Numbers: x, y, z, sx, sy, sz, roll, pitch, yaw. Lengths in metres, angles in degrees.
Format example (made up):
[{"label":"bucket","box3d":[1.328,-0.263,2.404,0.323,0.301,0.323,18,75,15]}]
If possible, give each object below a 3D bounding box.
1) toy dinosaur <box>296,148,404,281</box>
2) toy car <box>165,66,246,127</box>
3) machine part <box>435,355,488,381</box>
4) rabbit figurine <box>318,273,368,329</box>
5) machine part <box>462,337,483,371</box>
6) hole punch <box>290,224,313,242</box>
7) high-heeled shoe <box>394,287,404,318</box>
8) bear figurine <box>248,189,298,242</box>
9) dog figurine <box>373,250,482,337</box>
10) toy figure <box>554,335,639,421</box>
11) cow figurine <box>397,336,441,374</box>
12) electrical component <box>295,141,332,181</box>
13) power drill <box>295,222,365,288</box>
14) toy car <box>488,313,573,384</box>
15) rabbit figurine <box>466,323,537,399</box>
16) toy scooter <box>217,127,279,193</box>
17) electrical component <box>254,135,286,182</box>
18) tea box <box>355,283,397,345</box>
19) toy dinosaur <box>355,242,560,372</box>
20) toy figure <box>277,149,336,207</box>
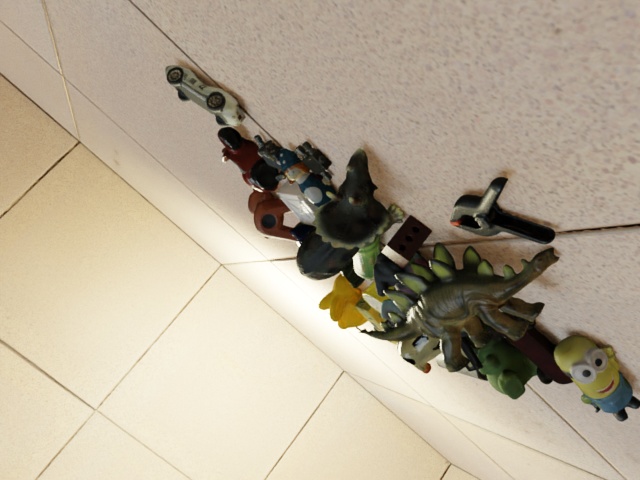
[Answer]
[{"label":"toy dinosaur","box3d":[0.020,0.008,1.021,0.131,0.192,0.404,48,134,11]},{"label":"toy car","box3d":[-0.241,-0.299,1.113,0.202,0.056,0.073,35,169,19]},{"label":"machine part","box3d":[0.368,0.301,1.352,0.079,0.079,0.243,44,164,-16]},{"label":"rabbit figurine","box3d":[0.074,0.165,1.546,0.122,0.162,0.173,39,151,47]},{"label":"machine part","box3d":[0.293,0.234,1.105,0.084,0.039,0.138,52,171,12]},{"label":"hole punch","box3d":[-0.003,-0.004,1.258,0.092,0.116,0.142,58,173,-14]},{"label":"high-heeled shoe","box3d":[0.263,0.173,1.240,0.145,0.086,0.248,23,163,40]},{"label":"bear figurine","box3d":[-0.119,-0.075,1.382,0.132,0.120,0.196,0,-162,-8]},{"label":"dog figurine","box3d":[0.229,0.097,1.060,0.219,0.108,0.191,2,113,38]},{"label":"toy figure","box3d":[0.484,0.243,0.945,0.180,0.082,0.089,43,162,-21]},{"label":"cow figurine","box3d":[0.246,0.204,1.197,0.127,0.085,0.195,27,126,-17]},{"label":"electrical component","box3d":[-0.005,-0.152,1.050,0.094,0.021,0.063,44,162,-16]},{"label":"power drill","box3d":[0.033,0.046,1.423,0.208,0.086,0.231,34,167,40]},{"label":"toy car","box3d":[0.411,0.199,1.020,0.202,0.053,0.089,41,142,-5]},{"label":"rabbit figurine","box3d":[0.367,0.222,1.129,0.170,0.121,0.159,52,173,-4]},{"label":"toy scooter","box3d":[-0.175,-0.182,1.246,0.183,0.075,0.135,47,163,-18]},{"label":"electrical component","box3d":[-0.101,-0.174,1.156,0.078,0.045,0.102,25,159,35]},{"label":"tea box","box3d":[0.184,0.197,1.442,0.169,0.098,0.068,46,163,-28]},{"label":"toy dinosaur","box3d":[0.219,0.121,0.948,0.198,0.105,0.471,53,138,9]},{"label":"toy figure","box3d":[-0.028,-0.126,1.107,0.154,0.064,0.058,42,-172,-23]}]
